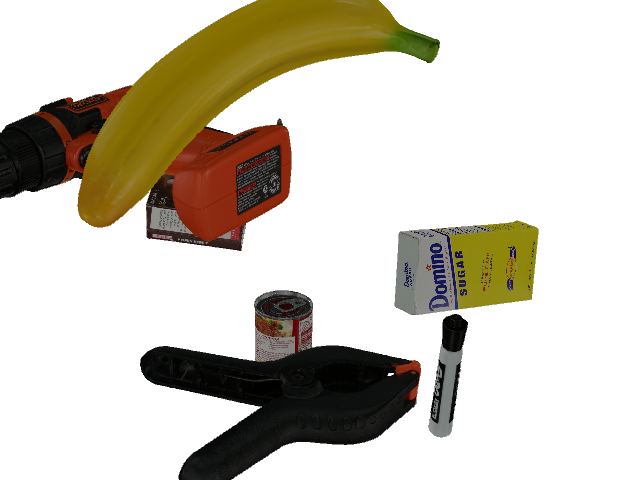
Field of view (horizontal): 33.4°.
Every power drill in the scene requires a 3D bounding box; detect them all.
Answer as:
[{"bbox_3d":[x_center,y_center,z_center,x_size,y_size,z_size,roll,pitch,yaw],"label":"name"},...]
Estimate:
[{"bbox_3d":[-0.129,-0.054,0.722,0.188,0.057,0.184,17,32,30],"label":"power drill"}]

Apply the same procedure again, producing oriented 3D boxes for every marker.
[{"bbox_3d":[0.099,0.105,0.829,0.020,0.121,0.020,2,37,-1],"label":"marker"}]

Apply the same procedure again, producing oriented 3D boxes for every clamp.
[{"bbox_3d":[-0.018,0.100,0.630,0.171,0.039,0.120,-3,36,-11],"label":"clamp"}]

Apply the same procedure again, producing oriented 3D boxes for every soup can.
[{"bbox_3d":[-0.043,0.118,1.244,0.068,0.102,0.068,1,25,-1],"label":"soup can"}]

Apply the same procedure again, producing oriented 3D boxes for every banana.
[{"bbox_3d":[-0.039,-0.077,0.513,0.197,0.070,0.037,-30,-34,-16],"label":"banana"}]

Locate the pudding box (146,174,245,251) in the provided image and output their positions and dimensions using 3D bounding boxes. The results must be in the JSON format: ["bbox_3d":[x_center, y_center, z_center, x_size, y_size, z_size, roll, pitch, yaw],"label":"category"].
[{"bbox_3d":[-0.109,-0.037,0.982,0.090,0.039,0.113,7,31,-3],"label":"pudding box"}]

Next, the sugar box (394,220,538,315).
[{"bbox_3d":[0.172,0.031,1.248,0.175,0.093,0.048,-7,16,-31],"label":"sugar box"}]
